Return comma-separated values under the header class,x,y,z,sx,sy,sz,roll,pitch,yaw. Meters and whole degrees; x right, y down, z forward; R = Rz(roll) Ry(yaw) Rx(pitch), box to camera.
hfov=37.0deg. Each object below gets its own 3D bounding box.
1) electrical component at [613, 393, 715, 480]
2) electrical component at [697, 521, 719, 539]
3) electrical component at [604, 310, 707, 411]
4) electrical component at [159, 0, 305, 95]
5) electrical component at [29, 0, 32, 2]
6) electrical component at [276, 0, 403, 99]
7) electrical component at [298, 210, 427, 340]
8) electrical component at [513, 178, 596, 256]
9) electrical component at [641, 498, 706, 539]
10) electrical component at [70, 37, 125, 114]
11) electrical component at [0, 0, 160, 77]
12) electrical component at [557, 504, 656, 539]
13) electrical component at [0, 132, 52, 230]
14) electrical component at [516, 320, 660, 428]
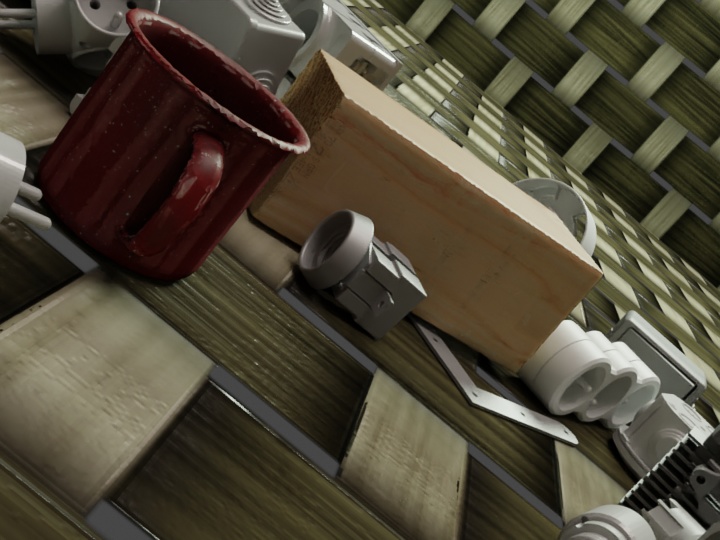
class,x,y,z,sx,sy,sz,roll,pitch,yaw
electrical component,0.218,0.126,0.737,0.080,0.051,0.080,37,15,-12
electrical component,0.237,0.136,0.494,0.060,0.186,0.105,29,19,-37
electrical component,0.228,0.087,0.849,0.096,0.061,0.061,43,15,9
electrical component,-0.089,-0.131,0.643,0.048,0.099,0.099,0,41,-48
electrical component,-0.181,-0.178,0.645,0.077,0.044,0.079,18,-6,-10
electrical component,-0.065,-0.166,0.780,0.060,0.105,0.186,24,22,-47
electrical component,0.000,0.000,0.585,0.055,0.048,0.066,41,13,-27
electrical component,0.162,-0.034,0.976,0.099,0.099,0.064,50,12,32
electrical component,0.173,0.152,0.582,0.040,0.040,0.046,30,13,-35
electrical component,-0.092,-0.071,0.554,0.089,0.050,0.056,43,16,10
electrical component,-0.152,-0.133,0.572,0.079,0.044,0.077,-5,-4,-20
electrical component,0.107,0.129,0.483,0.040,0.040,0.078,47,17,23
electrical component,-0.137,-0.034,0.351,0.079,0.044,0.077,27,20,-40
electrical component,0.150,0.063,0.751,0.138,0.052,0.073,20,25,-52
